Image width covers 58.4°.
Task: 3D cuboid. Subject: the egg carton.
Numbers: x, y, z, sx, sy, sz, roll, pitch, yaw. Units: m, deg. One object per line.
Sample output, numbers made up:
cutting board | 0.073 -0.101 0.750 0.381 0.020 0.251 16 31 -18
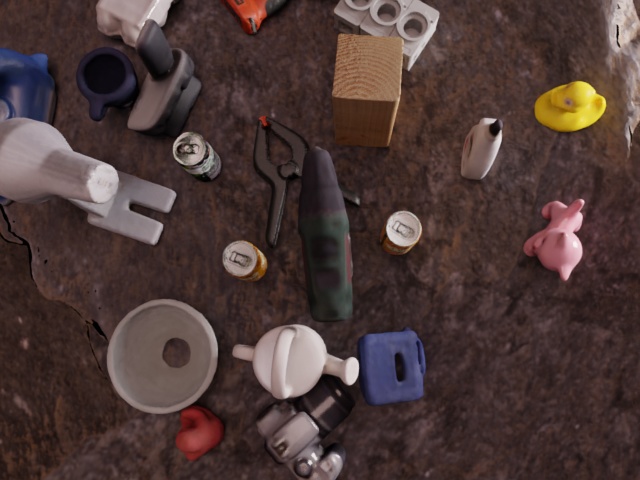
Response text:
egg carton | -0.303 -0.398 0.962 0.107 0.069 0.150 26 84 6

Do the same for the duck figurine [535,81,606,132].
duck figurine | 0.401 -0.218 0.899 0.104 0.086 0.077 2 82 3

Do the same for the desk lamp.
desk lamp | -0.349 -0.085 0.848 0.203 0.213 0.118 18 83 5

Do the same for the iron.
iron | -0.515 -0.193 0.906 0.118 0.141 0.258 4 82 3

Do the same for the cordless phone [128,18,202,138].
cordless phone | -0.262 -0.246 0.881 0.094 0.185 0.148 18 83 5

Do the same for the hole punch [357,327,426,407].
hole punch | 0.107 0.187 0.853 0.101 0.091 0.109 -5 82 2

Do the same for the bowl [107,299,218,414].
bowl | -0.231 0.176 0.876 0.167 0.075 0.167 0 82 2

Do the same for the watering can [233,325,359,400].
watering can | -0.036 0.169 0.809 0.173 0.194 0.101 -13 81 1

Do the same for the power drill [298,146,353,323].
power drill | 0.008 0.003 0.823 0.075 0.208 0.230 -6 82 2

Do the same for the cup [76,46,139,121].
cup | -0.335 -0.238 0.928 0.091 0.095 0.118 12 83 4

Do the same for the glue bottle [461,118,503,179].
glue bottle | 0.245 -0.146 0.852 0.037 0.173 0.078 5 82 4

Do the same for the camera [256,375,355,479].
camera | -0.005 0.278 0.840 0.137 0.101 0.143 -42 82 -3

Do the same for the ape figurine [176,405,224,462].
ape figurine | -0.186 0.290 0.850 0.076 0.092 0.078 12 83 4

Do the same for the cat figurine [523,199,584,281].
cat figurine | 0.360 -0.003 0.855 0.067 0.118 0.128 26 84 6
